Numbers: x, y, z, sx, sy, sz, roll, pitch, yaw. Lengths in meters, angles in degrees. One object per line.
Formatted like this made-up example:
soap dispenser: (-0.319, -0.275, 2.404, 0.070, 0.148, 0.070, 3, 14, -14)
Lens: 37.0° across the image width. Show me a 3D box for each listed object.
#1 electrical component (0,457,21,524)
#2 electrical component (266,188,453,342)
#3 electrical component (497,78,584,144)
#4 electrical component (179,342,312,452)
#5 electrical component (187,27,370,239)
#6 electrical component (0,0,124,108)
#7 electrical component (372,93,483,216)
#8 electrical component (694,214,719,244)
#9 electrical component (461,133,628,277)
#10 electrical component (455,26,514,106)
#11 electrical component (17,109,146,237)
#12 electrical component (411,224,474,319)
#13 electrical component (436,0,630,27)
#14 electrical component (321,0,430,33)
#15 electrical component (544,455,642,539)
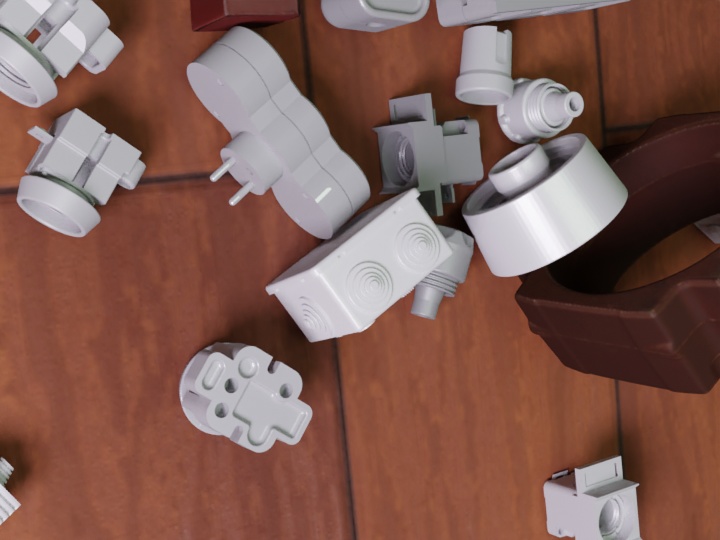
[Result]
electrical component: (-0.221, 0.133, 0.578, 0.081, 0.043, 0.043, -45, 113, -21)
electrical component: (0.000, 0.000, 0.672, 0.100, 0.100, 0.048, -39, 98, -24)
electrical component: (0.132, -0.115, 0.764, 0.048, 0.062, 0.048, -2, 93, -31)
electrical component: (-0.075, 0.075, 0.654, 0.078, 0.057, 0.058, 35, 75, -27)
electrical component: (-0.060, -0.071, 0.658, 0.073, 0.052, 0.138, -46, 114, -21)
electrical component: (-0.178, -0.127, 0.584, 0.078, 0.058, 0.057, 43, 69, -25)
electrical component: (0.048, -0.078, 0.729, 0.064, 0.042, 0.081, -11, 98, -33)
electrical component: (0.315, -0.058, 0.882, 0.080, 0.051, 0.080, -2, 93, -31)
electrical component: (0.121, -0.051, 0.738, 0.108, 0.108, 0.060, -40, 105, -23)
electrical component: (0.088, -0.142, 0.751, 0.040, 0.040, 0.046, 8, 82, -31)
electrical component: (-0.161, -0.053, 0.605, 0.066, 0.048, 0.055, 35, 67, -27)
electrical component: (0.051, 0.002, 0.733, 0.043, 0.043, 0.062, 19, 83, -30)
electrical component: (0.117, -0.221, 0.738, 0.150, 0.062, 0.089, -16, 101, -37)
electrical component: (0.007, -0.203, 0.688, 0.054, 0.059, 0.095, 0, 93, -31)
electrical component: (0.172, 0.179, 0.801, 0.042, 0.064, 0.081, -10, 97, -32)
